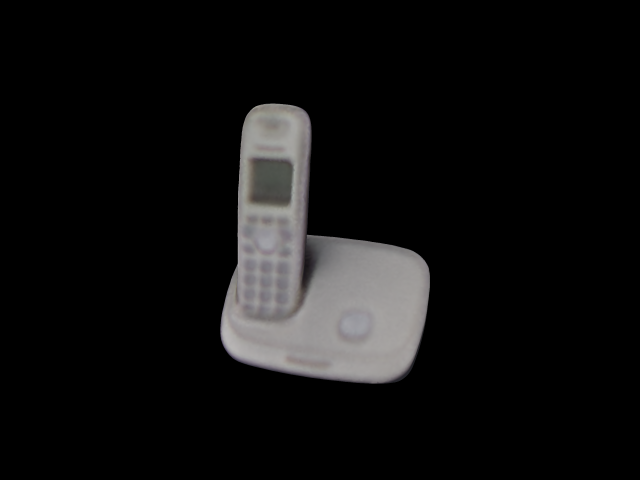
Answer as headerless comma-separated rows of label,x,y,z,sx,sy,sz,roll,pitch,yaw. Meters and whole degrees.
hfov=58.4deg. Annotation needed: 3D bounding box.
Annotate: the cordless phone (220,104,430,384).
cordless phone,0.004,0.001,0.400,0.147,0.185,0.094,5,19,15
